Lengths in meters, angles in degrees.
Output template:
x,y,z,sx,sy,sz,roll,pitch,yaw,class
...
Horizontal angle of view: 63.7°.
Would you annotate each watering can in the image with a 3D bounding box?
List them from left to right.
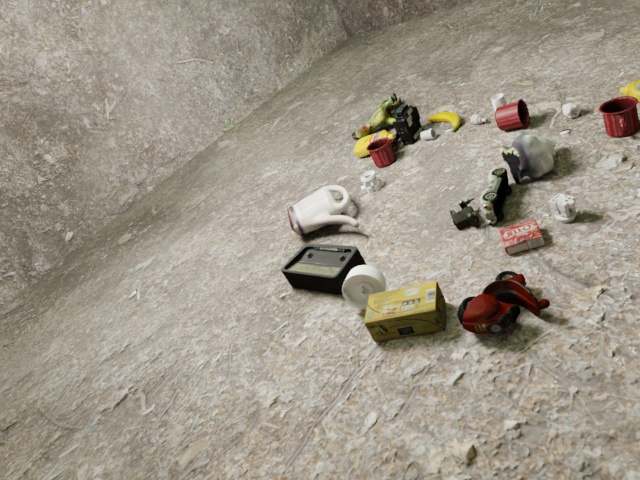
x,y,z,sx,sy,sz,roll,pitch,yaw,class
0.005,-0.085,1.696,0.224,0.102,0.354,-28,28,4,watering can

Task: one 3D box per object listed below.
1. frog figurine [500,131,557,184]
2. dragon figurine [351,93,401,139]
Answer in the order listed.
x,y,z,sx,sy,sz,roll,pitch,yaw,class
0.600,-0.245,1.427,0.160,0.120,0.140,-23,60,-9,frog figurine
0.236,-0.518,2.218,0.241,0.121,0.417,-25,13,21,dragon figurine
